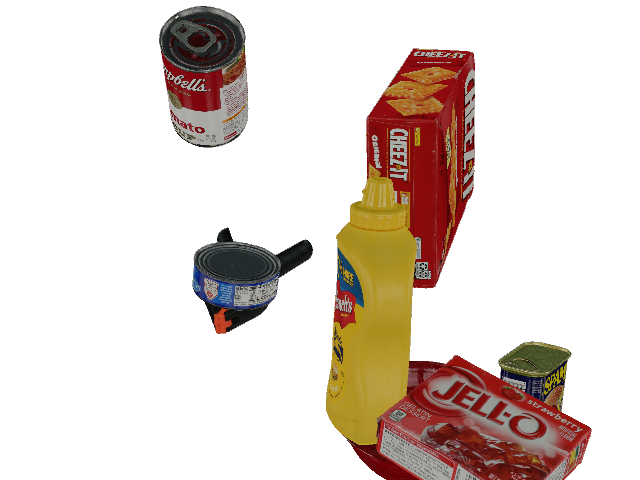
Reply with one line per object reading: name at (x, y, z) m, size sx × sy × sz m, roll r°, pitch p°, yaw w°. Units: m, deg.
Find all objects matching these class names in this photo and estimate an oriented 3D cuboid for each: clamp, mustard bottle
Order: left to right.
clamp at (-0.077, 0.044, 1.250) m, size 0.120 × 0.039 × 0.171 m, roll -2°, pitch 40°, yaw 12°
mustard bottle at (0.039, 0.048, 0.794) m, size 0.058 × 0.192 × 0.096 m, roll 0°, pitch 17°, yaw -10°

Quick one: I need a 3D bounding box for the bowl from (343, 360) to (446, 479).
bowl at (0.092, 0.173, 0.956) m, size 0.162 × 0.055 × 0.162 m, roll 0°, pitch 27°, yaw 0°

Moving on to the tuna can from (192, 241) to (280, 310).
tuna can at (-0.083, 0.035, 1.052) m, size 0.086 × 0.034 × 0.086 m, roll 6°, pitch 25°, yaw -3°

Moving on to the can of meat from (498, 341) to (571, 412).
can of meat at (0.233, 0.167, 1.174) m, size 0.058 × 0.084 × 0.101 m, roll 11°, pitch 16°, yaw 30°

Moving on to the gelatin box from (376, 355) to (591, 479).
gelatin box at (0.085, 0.105, 0.566) m, size 0.089 × 0.030 × 0.073 m, roll 28°, pitch 40°, yaw 31°

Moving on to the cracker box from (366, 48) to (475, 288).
cracker box at (0.100, -0.075, 1.016) m, size 0.072 × 0.164 × 0.213 m, roll 5°, pitch 27°, yaw 15°

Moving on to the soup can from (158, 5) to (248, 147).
soup can at (-0.094, -0.133, 0.880) m, size 0.068 × 0.068 × 0.102 m, roll 0°, pitch -31°, yaw -2°
